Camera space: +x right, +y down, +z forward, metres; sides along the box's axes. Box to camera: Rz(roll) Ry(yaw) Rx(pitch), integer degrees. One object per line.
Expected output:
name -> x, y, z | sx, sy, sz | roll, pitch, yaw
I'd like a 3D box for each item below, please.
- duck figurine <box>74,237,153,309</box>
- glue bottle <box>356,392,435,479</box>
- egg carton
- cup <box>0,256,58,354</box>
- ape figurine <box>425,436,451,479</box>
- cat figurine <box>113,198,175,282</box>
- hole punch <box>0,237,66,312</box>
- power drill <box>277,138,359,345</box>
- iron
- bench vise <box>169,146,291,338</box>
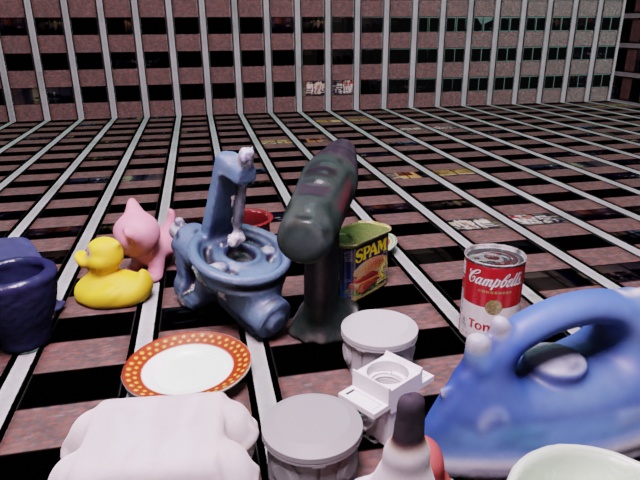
duck figurine -> -0.274, 0.038, 0.752 | 0.104, 0.086, 0.077 | 2, 21, 7
glue bottle -> 0.043, 0.156, 0.308 | 0.078, 0.173, 0.037 | -3, 21, -7
egg carton -> -0.120, 0.168, 0.426 | 0.150, 0.069, 0.107 | -3, 21, -7
cup -> -0.348, 0.074, 0.644 | 0.117, 0.095, 0.092 | 10, 23, 25
ape figurine -> 0.062, 0.172, 0.382 | 0.077, 0.092, 0.076 | 12, 24, 29
cat figurine -> -0.246, -0.005, 0.823 | 0.067, 0.118, 0.128 | 9, 22, 23
hole punch -> -0.388, 0.052, 0.709 | 0.100, 0.091, 0.109 | 17, 27, 39
power drill -> 0.006, 0.002, 0.669 | 0.075, 0.208, 0.230 | 4, 21, 11
iron -> 0.193, 0.106, 0.484 | 0.259, 0.141, 0.118 | -8, 22, -19
bench vise -> -0.126, -0.007, 0.679 | 0.206, 0.220, 0.122 | 10, 23, 26
